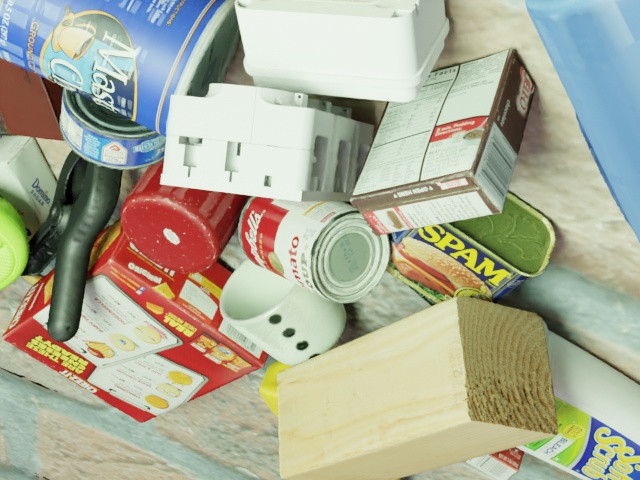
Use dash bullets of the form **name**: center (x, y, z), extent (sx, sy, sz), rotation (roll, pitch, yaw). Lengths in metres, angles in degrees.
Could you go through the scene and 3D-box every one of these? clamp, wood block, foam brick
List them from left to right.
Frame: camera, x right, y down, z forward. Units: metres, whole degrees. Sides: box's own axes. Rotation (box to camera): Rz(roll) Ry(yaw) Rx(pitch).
- **foam brick**: center (-0.211, -0.121, 0.800), extent (0.053, 0.051, 0.078), rotation (11, 137, 18)
- **clamp**: center (-0.194, -0.007, 0.851), extent (0.039, 0.120, 0.172), rotation (6, 123, -41)
- **wood block**: center (0.065, 0.120, 0.796), extent (0.090, 0.090, 0.207), rotation (14, 151, -35)

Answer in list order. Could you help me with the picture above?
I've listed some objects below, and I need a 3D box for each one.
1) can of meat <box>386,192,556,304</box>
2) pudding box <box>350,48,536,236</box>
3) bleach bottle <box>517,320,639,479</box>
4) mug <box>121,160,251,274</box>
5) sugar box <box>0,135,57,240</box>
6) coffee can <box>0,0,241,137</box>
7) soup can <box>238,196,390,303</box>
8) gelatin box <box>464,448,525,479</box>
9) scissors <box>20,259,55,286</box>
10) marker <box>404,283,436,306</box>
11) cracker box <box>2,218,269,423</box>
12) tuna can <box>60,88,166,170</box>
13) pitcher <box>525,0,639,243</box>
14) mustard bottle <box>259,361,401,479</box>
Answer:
- **can of meat**: center (0.099, 0.002, 0.756), extent (0.102, 0.057, 0.084), rotation (33, 143, -5)
- **pudding box**: center (0.077, -0.060, 0.658), extent (0.090, 0.113, 0.039), rotation (-11, 131, 38)
- **bleach bottle**: center (0.245, 0.157, 0.835), extent (0.250, 0.068, 0.103), rotation (27, 133, -5)
- **mug**: center (-0.104, -0.023, 0.820), extent (0.093, 0.081, 0.117), rotation (34, 140, -8)
- **sugar box**: center (-0.314, -0.047, 0.940), extent (0.176, 0.048, 0.093), rotation (5, 135, 26)
- **coffee can**: center (-0.133, -0.139, 0.698), extent (0.140, 0.102, 0.103), rotation (26, 140, 2)
- **soup can**: center (-0.005, 0.001, 0.771), extent (0.102, 0.068, 0.068), rotation (23, 151, 53)
- **gelatin box**: center (0.129, 0.145, 0.877), extent (0.089, 0.073, 0.030), rotation (29, 140, -1)
- **scissors**: center (-0.223, 0.014, 0.978), extent (0.202, 0.016, 0.096), rotation (6, 137, 23)
- **marker**: center (0.060, 0.018, 0.822), extent (0.121, 0.020, 0.020), rotation (39, 139, -13)
- **cracker box**: center (-0.162, 0.074, 0.957), extent (0.164, 0.072, 0.214), rotation (37, 140, -21)
- **tuna can**: center (-0.142, -0.093, 0.765), extent (0.086, 0.086, 0.034), rotation (24, 139, 4)
- **pitcher**: center (0.206, -0.062, 0.586), extent (0.149, 0.145, 0.242), rotation (-23, 117, 28)
- **mustard bottle**: center (0.027, 0.184, 0.986), extent (0.096, 0.058, 0.191), rotation (-11, 127, 29)
